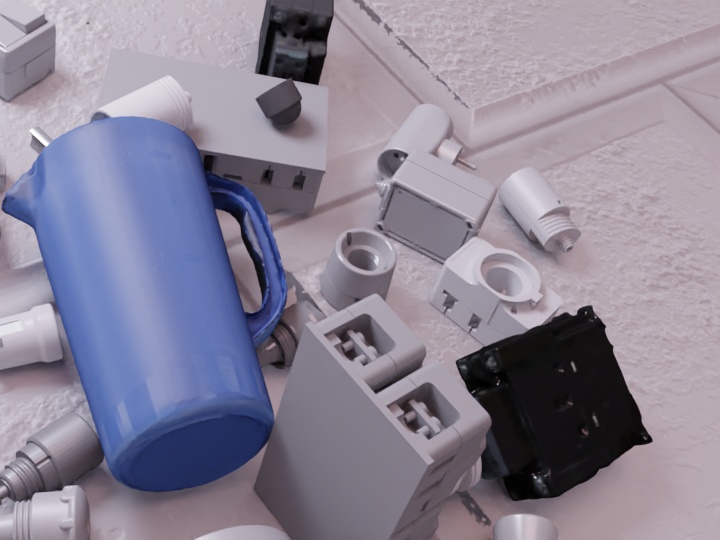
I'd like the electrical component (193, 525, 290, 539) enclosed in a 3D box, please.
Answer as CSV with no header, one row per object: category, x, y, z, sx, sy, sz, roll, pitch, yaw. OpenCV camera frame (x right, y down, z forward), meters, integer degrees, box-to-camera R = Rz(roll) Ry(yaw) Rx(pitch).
electrical component,-0.080,0.192,0.623,0.108,0.108,0.060,-10,48,-24

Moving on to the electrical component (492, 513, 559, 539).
electrical component,0.110,0.197,0.716,0.045,0.045,0.055,14,48,-5

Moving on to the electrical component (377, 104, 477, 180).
electrical component,0.066,-0.103,0.965,0.079,0.044,0.077,28,48,8

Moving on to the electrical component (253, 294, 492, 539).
electrical component,0.004,0.114,0.659,0.060,0.186,0.105,-26,62,-34

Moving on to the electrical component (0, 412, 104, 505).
electrical component,-0.201,0.124,0.687,0.040,0.040,0.078,41,51,19

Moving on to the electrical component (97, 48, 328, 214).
electrical component,-0.125,-0.114,0.905,0.186,0.060,0.105,9,48,-10

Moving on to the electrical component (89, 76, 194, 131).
electrical component,-0.161,-0.117,0.823,0.043,0.043,0.081,39,50,17

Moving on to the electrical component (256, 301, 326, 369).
electrical component,-0.055,0.053,0.792,0.062,0.043,0.043,-28,63,-33

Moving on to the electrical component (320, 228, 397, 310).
electrical component,0.000,0.000,0.853,0.055,0.047,0.055,9,48,-10

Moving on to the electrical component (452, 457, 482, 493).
electrical component,0.043,0.121,0.739,0.051,0.080,0.080,-22,59,-25

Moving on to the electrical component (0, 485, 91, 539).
electrical component,-0.197,0.158,0.657,0.062,0.048,0.048,-2,50,-10

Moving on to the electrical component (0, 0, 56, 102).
electrical component,-0.317,-0.203,0.923,0.096,0.061,0.061,32,48,11

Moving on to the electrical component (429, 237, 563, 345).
electrical component,0.109,0.021,0.862,0.089,0.055,0.050,38,50,17

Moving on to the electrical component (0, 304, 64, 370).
electrical component,-0.233,0.048,0.745,0.046,0.040,0.040,-14,55,-20

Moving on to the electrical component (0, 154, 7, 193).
electrical component,-0.314,-0.089,0.827,0.078,0.057,0.058,2,49,-15

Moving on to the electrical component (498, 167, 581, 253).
electrical component,0.162,-0.048,0.947,0.043,0.043,0.081,-16,56,-28

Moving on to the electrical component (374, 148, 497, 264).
electrical component,0.060,-0.057,0.911,0.096,0.061,0.061,28,48,7
